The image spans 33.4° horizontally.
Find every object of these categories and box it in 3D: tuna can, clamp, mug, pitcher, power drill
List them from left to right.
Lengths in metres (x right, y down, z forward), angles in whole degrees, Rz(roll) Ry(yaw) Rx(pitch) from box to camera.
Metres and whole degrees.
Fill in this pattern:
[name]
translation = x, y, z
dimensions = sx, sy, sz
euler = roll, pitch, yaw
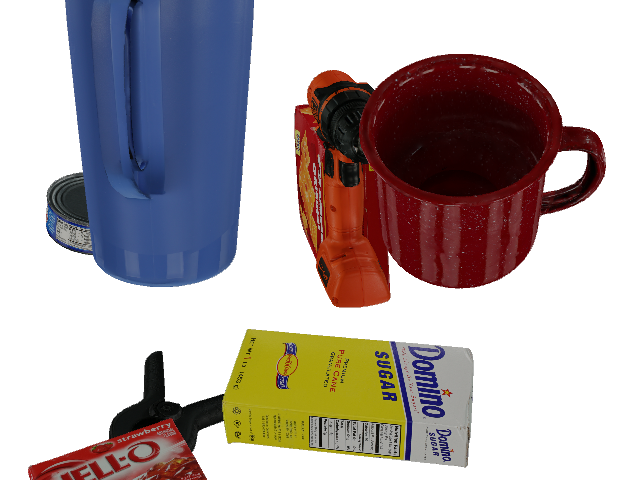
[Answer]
[tuna can]
translation = -0.195, -0.023, 0.929
dimensions = 0.086, 0.034, 0.086
euler = 9, 33, -6
[pitcher]
translation = -0.114, -0.090, 0.748
dimensions = 0.149, 0.243, 0.145
euler = -15, 30, -34
[clamp]
translation = -0.150, 0.162, 0.999
dimensions = 0.120, 0.039, 0.171
euler = 18, 29, 26
[power drill]
translation = 0.027, -0.042, 0.911
dimensions = 0.057, 0.188, 0.184
euler = -4, 21, -6
[mug]
translation = 0.080, -0.031, 0.523
dimensions = 0.117, 0.093, 0.081
euler = -6, -36, 2

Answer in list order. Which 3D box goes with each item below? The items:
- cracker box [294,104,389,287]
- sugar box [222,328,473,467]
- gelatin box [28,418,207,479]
[cracker box]
translation = 0.020, -0.050, 1.170
dimensions = 0.072, 0.164, 0.214
euler = -6, 20, -7
[sugar box]
translation = 0.023, 0.113, 0.787
dimensions = 0.176, 0.048, 0.093
euler = 2, 32, 8
[gelatin box]
translation = -0.112, 0.141, 0.597
dimensions = 0.089, 0.030, 0.073
euler = -16, 28, -20
